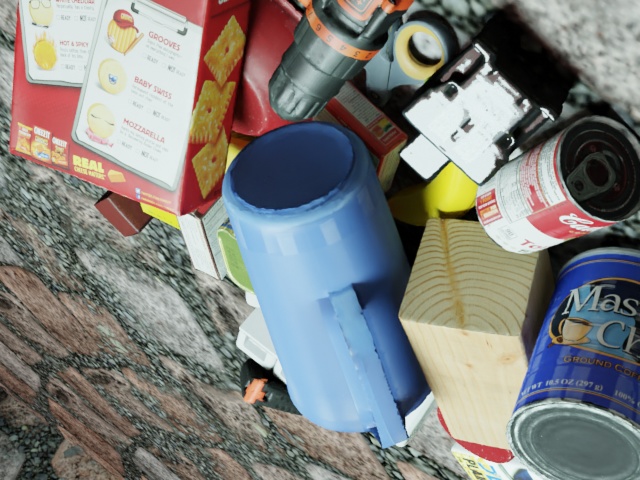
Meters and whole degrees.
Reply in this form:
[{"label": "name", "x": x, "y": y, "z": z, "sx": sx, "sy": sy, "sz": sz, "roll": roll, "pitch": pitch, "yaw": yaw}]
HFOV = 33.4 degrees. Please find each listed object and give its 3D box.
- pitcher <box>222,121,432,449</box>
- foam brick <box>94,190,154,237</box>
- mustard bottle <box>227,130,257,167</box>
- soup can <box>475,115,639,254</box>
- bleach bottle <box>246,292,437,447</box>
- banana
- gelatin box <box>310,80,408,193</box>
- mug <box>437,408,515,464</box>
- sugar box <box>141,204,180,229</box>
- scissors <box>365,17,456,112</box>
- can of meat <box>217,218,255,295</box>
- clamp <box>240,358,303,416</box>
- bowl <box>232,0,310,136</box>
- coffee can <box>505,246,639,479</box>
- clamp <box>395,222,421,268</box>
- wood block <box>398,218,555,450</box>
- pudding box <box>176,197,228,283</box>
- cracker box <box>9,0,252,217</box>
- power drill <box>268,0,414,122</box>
[{"label": "pitcher", "x": 0.013, "y": 0.037, "z": 0.813, "sx": 0.149, "sy": 0.144, "sz": 0.243, "roll": 15, "pitch": 144, "yaw": 30}, {"label": "foam brick", "x": -0.196, "y": -0.049, "z": 1.153, "sx": 0.051, "sy": 0.078, "sz": 0.053, "roll": 47, "pitch": 155, "yaw": -16}, {"label": "mustard bottle", "x": -0.091, "y": -0.073, "z": 0.926, "sx": 0.192, "sy": 0.096, "sz": 0.058, "roll": 17, "pitch": 105, "yaw": 26}, {"label": "soup can", "x": 0.155, "y": -0.033, "z": 0.694, "sx": 0.068, "sy": 0.068, "sz": 0.102, "roll": 44, "pitch": 155, "yaw": -8}, {"label": "bleach bottle", "x": 0.011, "y": 0.093, "z": 1.073, "sx": 0.251, "sy": 0.103, "sz": 0.068, "roll": 35, "pitch": -163, "yaw": 15}, {"label": "banana", "x": 0.093, "y": -0.051, "z": 0.794, "sx": 0.070, "sy": 0.037, "sz": 0.198, "roll": 51, "pitch": 159, "yaw": 17}, {"label": "gelatin box", "x": 0.027, "y": -0.075, "z": 0.815, "sx": 0.073, "sy": 0.030, "sz": 0.089, "roll": 45, "pitch": 160, "yaw": 15}, {"label": "mug", "x": 0.169, "y": 0.155, "z": 0.966, "sx": 0.117, "sy": 0.081, "sz": 0.093, "roll": 39, "pitch": 155, "yaw": 3}, {"label": "sugar box", "x": -0.154, "y": -0.088, "z": 1.047, "sx": 0.093, "sy": 0.048, "sz": 0.176, "roll": 24, "pitch": 146, "yaw": 33}, {"label": "scissors", "x": 0.058, "y": -0.107, "z": 0.774, "sx": 0.096, "sy": 0.016, "sz": 0.202, "roll": 27, "pitch": 152, "yaw": 27}, {"label": "can of meat", "x": -0.048, "y": -0.004, "z": 1.011, "sx": 0.057, "sy": 0.083, "sz": 0.102, "roll": 29, "pitch": 153, "yaw": 24}, {"label": "clamp", "x": -0.024, "y": 0.168, "z": 1.211, "sx": 0.165, "sy": 0.036, "sz": 0.209, "roll": 29, "pitch": -172, "yaw": 13}, {"label": "bowl", "x": -0.062, "y": -0.136, "z": 0.850, "sx": 0.162, "sy": 0.055, "sz": 0.162, "roll": 33, "pitch": 154, "yaw": 18}, {"label": "coffee can", "x": 0.195, "y": 0.089, "z": 0.726, "sx": 0.103, "sy": 0.140, "sz": 0.103, "roll": 17, "pitch": 140, "yaw": 15}, {"label": "clamp", "x": 0.078, "y": 0.016, "z": 0.900, "sx": 0.171, "sy": 0.039, "sz": 0.120, "roll": 30, "pitch": 149, "yaw": -11}, {"label": "wood block", "x": 0.135, "y": 0.081, "z": 0.833, "sx": 0.090, "sy": 0.090, "sz": 0.206, "roll": 7, "pitch": 149, "yaw": 24}, {"label": "pudding box", "x": -0.092, "y": -0.026, "z": 1.030, "sx": 0.039, "sy": 0.090, "sz": 0.113, "roll": 28, "pitch": 153, "yaw": 25}, {"label": "cracker box", "x": -0.140, "y": -0.145, "z": 0.791, "sx": 0.164, "sy": 0.072, "sz": 0.214, "roll": 20, "pitch": 115, "yaw": 20}, {"label": "power drill", "x": -0.027, "y": -0.185, "z": 0.650, "sx": 0.187, "sy": 0.057, "sz": 0.185, "roll": 41, "pitch": 125, "yaw": 0}]
